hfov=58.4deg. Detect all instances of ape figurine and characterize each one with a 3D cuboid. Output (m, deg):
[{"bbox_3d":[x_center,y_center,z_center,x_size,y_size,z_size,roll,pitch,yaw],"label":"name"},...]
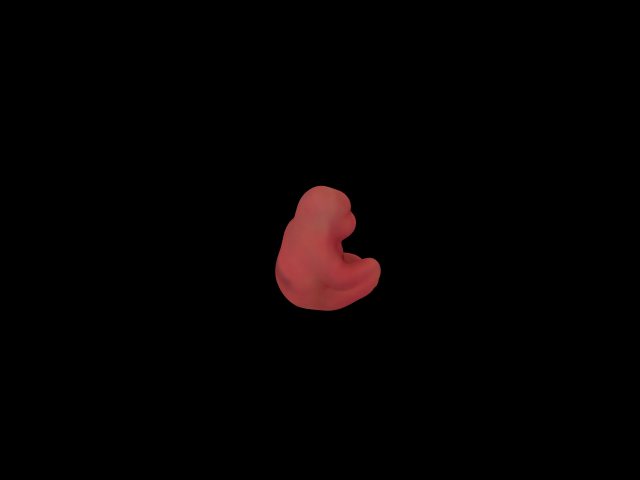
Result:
[{"bbox_3d":[0.004,0.001,0.400,0.076,0.092,0.077,-17,51,-14],"label":"ape figurine"}]
